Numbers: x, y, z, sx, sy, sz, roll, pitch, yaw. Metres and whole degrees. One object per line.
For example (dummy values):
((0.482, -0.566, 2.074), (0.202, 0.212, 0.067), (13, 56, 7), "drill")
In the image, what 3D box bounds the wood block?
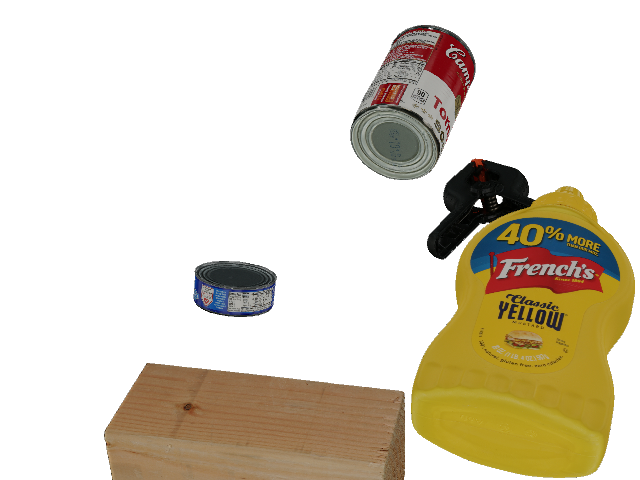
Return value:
((-0.045, 0.162, 0.804), (0.206, 0.090, 0.090), (5, 31, 13), "wood block")

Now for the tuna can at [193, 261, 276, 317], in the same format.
((-0.090, 0.050, 1.116), (0.086, 0.034, 0.086), (6, 16, -2), "tuna can")

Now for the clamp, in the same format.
((0.163, -0.034, 0.970), (0.120, 0.039, 0.171), (-1, 28, 12), "clamp")

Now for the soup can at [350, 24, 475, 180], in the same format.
((0.068, -0.101, 0.781), (0.069, 0.068, 0.102), (0, 43, 28), "soup can")

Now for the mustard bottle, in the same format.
((0.118, 0.035, 0.577), (0.096, 0.058, 0.191), (10, 43, 17), "mustard bottle")
